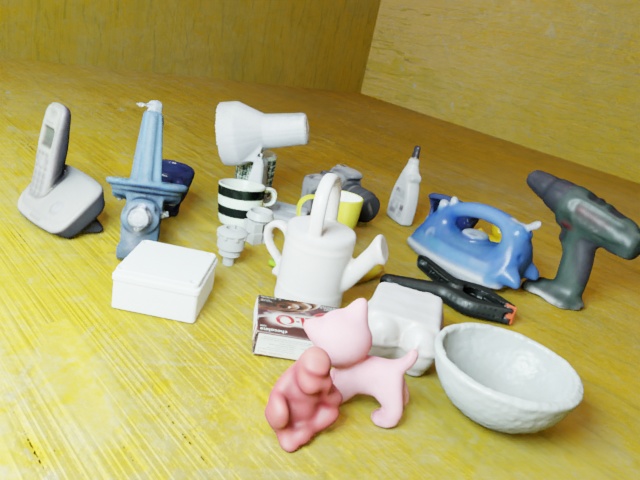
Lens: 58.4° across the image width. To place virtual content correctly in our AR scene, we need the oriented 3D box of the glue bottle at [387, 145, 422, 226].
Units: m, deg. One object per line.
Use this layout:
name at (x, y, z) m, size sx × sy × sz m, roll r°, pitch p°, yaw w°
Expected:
glue bottle at (0.195, -0.123, 1.260) m, size 0.037 × 0.173 × 0.078 m, roll 2°, pitch 23°, yaw -25°

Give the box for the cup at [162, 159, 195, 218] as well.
cup at (-0.267, -0.082, 1.007) m, size 0.092 × 0.095 × 0.117 m, roll -2°, pitch 25°, yaw -32°

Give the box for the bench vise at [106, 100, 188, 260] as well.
bench vise at (-0.247, -0.088, 0.856) m, size 0.122 × 0.220 × 0.206 m, roll -1°, pitch 25°, yaw -31°

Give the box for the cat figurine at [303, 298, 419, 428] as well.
cat figurine at (0.043, 0.123, 0.619) m, size 0.127 × 0.118 × 0.067 m, roll 17°, pitch 21°, yaw 12°

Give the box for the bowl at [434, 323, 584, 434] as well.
bowl at (0.205, 0.168, 0.656) m, size 0.167 × 0.075 × 0.167 m, roll 11°, pitch 21°, yaw -4°

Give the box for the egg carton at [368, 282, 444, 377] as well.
egg carton at (0.108, 0.112, 0.753) m, size 0.107 × 0.069 × 0.150 m, roll 15°, pitch 21°, yaw 8°

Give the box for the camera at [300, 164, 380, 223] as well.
camera at (0.052, -0.097, 1.215) m, size 0.144 × 0.101 × 0.136 m, roll -6°, pitch 27°, yaw -39°

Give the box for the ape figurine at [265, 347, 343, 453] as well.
ape figurine at (-0.013, 0.147, 0.561) m, size 0.078 × 0.092 × 0.076 m, roll 7°, pitch 21°, yaw -12°

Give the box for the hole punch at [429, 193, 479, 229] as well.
hole punch at (0.289, -0.058, 1.261) m, size 0.108 × 0.091 × 0.101 m, roll 24°, pitch 24°, yaw 29°

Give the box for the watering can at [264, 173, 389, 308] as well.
watering can at (0.008, 0.002, 0.803) m, size 0.173 × 0.194 × 0.101 m, roll 9°, pitch 21°, yaw -7°

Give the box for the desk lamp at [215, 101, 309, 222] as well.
desk lamp at (-0.108, -0.151, 1.106) m, size 0.203 × 0.213 × 0.118 m, roll 12°, pitch 21°, yaw 1°

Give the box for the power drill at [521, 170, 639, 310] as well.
power drill at (0.439, 0.006, 1.015) m, size 0.076 × 0.208 × 0.228 m, roll -8°, pitch 28°, yaw -41°

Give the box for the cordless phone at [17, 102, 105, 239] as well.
cordless phone at (-0.391, -0.107, 0.874) m, size 0.147 × 0.185 × 0.094 m, roll 25°, pitch 24°, yaw 31°

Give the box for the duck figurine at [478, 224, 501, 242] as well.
duck figurine at (0.367, -0.007, 1.181) m, size 0.078 × 0.086 × 0.104 m, roll -6°, pitch 27°, yaw -39°

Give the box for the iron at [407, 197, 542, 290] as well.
iron at (0.280, -0.009, 1.059) m, size 0.257 × 0.141 × 0.119 m, roll 28°, pitch 26°, yaw 36°
